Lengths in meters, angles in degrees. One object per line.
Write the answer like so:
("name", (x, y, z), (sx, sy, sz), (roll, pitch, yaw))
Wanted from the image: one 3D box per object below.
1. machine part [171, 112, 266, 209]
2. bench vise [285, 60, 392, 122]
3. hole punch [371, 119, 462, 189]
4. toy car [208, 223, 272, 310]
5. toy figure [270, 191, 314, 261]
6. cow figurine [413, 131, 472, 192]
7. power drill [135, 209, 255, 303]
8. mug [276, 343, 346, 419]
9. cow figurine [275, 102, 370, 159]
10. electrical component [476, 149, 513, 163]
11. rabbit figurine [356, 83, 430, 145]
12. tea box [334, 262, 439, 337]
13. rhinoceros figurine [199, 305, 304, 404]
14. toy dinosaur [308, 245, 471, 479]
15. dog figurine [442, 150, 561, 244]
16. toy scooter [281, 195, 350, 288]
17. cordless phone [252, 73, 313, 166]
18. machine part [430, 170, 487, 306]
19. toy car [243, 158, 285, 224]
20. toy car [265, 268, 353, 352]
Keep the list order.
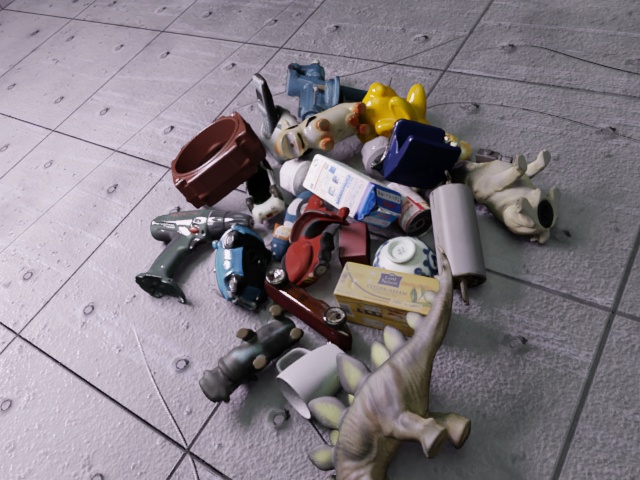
("machine part", (-0.228, -0.179, 1.181), (0.201, 0.087, 0.202), (-36, 37, 6))
("bench vise", (0.039, -0.334, 1.245), (0.241, 0.128, 0.224), (6, 38, -6))
("hole punch", (0.181, -0.147, 0.978), (0.142, 0.115, 0.092), (8, 27, -20))
("toy car", (-0.158, 0.059, 1.013), (0.103, 0.109, 0.162), (-22, 57, 31))
("toy figure", (-0.054, -0.029, 1.069), (0.064, 0.057, 0.154), (-8, 44, 54))
("cow figurine", (0.220, -0.171, 1.065), (0.167, 0.098, 0.068), (-28, 43, -5))
("power drill", (-0.265, 0.020, 1.083), (0.232, 0.085, 0.207), (6, 59, 24))
("mug", (-0.010, 0.211, 0.855), (0.107, 0.080, 0.110), (-33, 41, -25))
("cow figurine", (-0.008, -0.227, 1.116), (0.195, 0.085, 0.127), (-29, 26, -21))
("electrical component", (0.322, -0.146, 1.033), (0.094, 0.063, 0.021), (19, 55, 30))
("rabbit figurine", (0.175, -0.251, 1.128), (0.122, 0.162, 0.173), (-34, 67, -25))
("tea box", (0.119, 0.101, 0.881), (0.170, 0.098, 0.068), (10, 57, 23))
("rhinoceros figurine", (-0.114, 0.188, 0.884), (0.190, 0.112, 0.073), (-37, 78, -28))
("toy dinosaur", (0.096, 0.232, 0.743), (0.199, 0.105, 0.471), (29, 83, 38))
("dog figurine", (0.318, -0.072, 0.976), (0.191, 0.121, 0.172), (-10, 82, 55))
("toy scooter", (-0.002, -0.003, 0.973), (0.135, 0.075, 0.184), (-11, 62, 47))
("cordless phone", (-0.092, -0.271, 1.189), (0.089, 0.184, 0.147), (-29, 49, -12))
("machine part", (0.234, -0.006, 0.917), (0.079, 0.079, 0.243), (-8, 65, 12))
("toy car", (-0.125, -0.110, 1.147), (0.073, 0.056, 0.202), (-28, 39, 4))
("toy car", (-0.017, 0.117, 0.916), (0.202, 0.089, 0.053), (29, 52, 33))
